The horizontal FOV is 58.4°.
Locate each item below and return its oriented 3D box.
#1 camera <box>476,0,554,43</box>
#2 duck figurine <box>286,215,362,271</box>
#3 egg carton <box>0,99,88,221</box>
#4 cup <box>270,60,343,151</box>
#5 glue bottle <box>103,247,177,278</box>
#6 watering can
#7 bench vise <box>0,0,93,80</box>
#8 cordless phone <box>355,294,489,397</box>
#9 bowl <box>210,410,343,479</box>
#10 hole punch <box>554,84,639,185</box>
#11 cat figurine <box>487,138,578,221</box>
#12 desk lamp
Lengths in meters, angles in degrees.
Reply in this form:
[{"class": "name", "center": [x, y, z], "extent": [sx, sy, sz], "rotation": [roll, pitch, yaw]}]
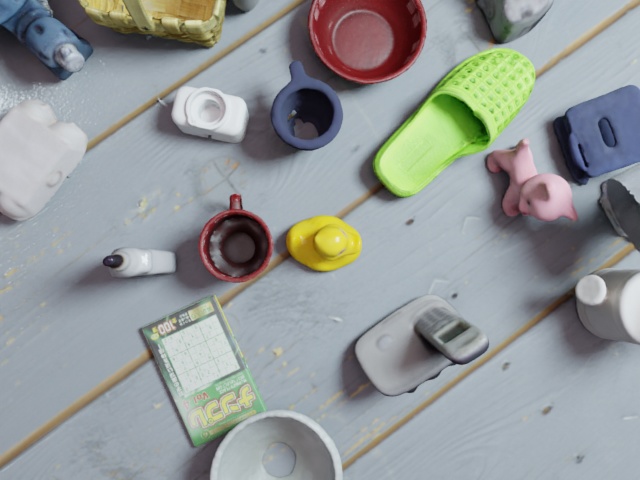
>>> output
[{"class": "camera", "center": [0.289, -0.371, 0.786], "extent": [0.137, 0.100, 0.143], "rotation": [-22, 88, -4]}, {"class": "duck figurine", "center": [0.007, 0.003, 0.760], "extent": [0.104, 0.086, 0.077], "rotation": [6, 87, -2]}, {"class": "egg carton", "center": [-0.383, -0.105, 0.754], "extent": [0.107, 0.069, 0.150], "rotation": [35, 86, 0]}, {"class": "cup", "center": [-0.021, -0.169, 0.763], "extent": [0.091, 0.095, 0.118], "rotation": [-14, 88, -3]}, {"class": "glue bottle", "center": [-0.230, 0.027, 0.703], "extent": [0.078, 0.173, 0.037], "rotation": [-4, 87, -3]}, {"class": "watering can", "center": [0.408, 0.086, 0.721], "extent": [0.173, 0.194, 0.101], "rotation": [-6, 87, -3]}, {"class": "bench vise", "center": [-0.373, -0.300, 0.690], "extent": [0.207, 0.219, 0.121], "rotation": [24, 86, -1]}, {"class": "cordless phone", "center": [0.125, 0.137, 0.709], "extent": [0.147, 0.185, 0.094], "rotation": [-36, 89, -4]}, {"class": "bowl", "center": [-0.055, 0.299, 0.746], "extent": [0.167, 0.074, 0.167], "rotation": [0, 87, -3]}, {"class": "hole punch", "center": [0.391, -0.142, 0.784], "extent": [0.101, 0.091, 0.109], "rotation": [-20, 88, -4]}, {"class": "cat figurine", "center": [0.286, -0.076, 0.762], "extent": [0.067, 0.117, 0.128], "rotation": [-21, 88, -3]}, {"class": "desk lamp", "center": [0.445, -0.057, 0.721], "extent": [0.203, 0.213, 0.118], "rotation": [-27, 88, -4]}]
